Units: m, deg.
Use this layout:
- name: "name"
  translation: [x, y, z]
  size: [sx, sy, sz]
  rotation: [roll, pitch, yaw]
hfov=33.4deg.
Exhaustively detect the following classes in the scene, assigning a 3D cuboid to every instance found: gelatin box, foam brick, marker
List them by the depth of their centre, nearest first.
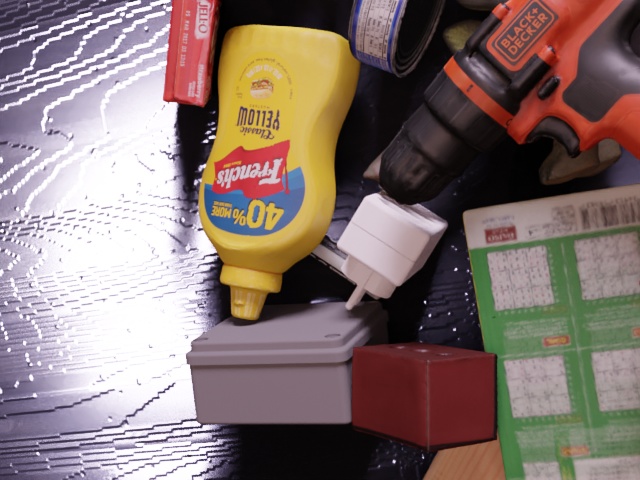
- name: "foam brick"
  translation: [0.060, 0.089, 0.626]
  size: [0.078, 0.052, 0.051]
  rotation: [1, 93, 58]
- name: "gelatin box"
  translation: [-0.084, -0.130, 0.713]
  size: [0.030, 0.089, 0.073]
  rotation: [7, 101, -5]
- name: "marker"
  translation: [-0.005, 0.001, 0.741]
  size: [0.121, 0.020, 0.020]
  rotation: [34, 107, 12]

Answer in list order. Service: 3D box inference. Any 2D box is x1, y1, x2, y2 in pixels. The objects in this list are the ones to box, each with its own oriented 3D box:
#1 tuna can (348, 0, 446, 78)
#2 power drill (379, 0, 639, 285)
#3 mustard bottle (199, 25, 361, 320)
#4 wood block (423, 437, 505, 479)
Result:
- name: "tuna can"
  translation: [0.051, -0.148, 0.667]
  size: [0.034, 0.086, 0.086]
  rotation: [23, 104, 16]
- name: "power drill"
  translation: [0.141, -0.043, 0.557]
  size: [0.188, 0.057, 0.185]
  rotation: [47, 111, 15]
- name: "mustard bottle"
  translation: [-0.034, -0.042, 0.707]
  size: [0.096, 0.058, 0.191]
  rotation: [10, 91, 29]
- name: "wood block"
  translation: [0.135, 0.121, 0.673]
  size: [0.091, 0.090, 0.206]
  rotation: [30, 106, 14]
